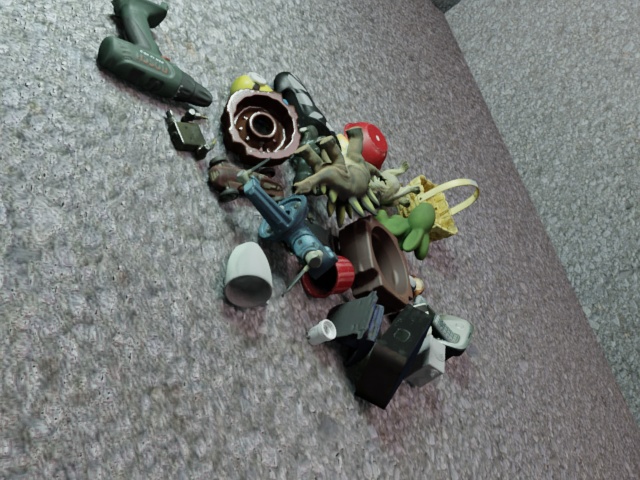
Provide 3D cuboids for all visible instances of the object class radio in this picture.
[{"bbox_3d":[0.161,0.234,1.123,0.073,0.131,0.229,25,28,17],"label":"radio"}]

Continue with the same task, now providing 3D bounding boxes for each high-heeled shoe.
[{"bbox_3d":[-0.027,-0.331,1.392,0.248,0.086,0.145,42,38,-13],"label":"high-heeled shoe"}]

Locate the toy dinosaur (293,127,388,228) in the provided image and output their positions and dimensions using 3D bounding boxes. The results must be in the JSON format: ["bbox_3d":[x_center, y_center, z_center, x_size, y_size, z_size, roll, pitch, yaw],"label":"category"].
[{"bbox_3d":[0.061,-0.139,1.181,0.471,0.105,0.198,-34,110,-59],"label":"toy dinosaur"}]

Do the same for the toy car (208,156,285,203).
[{"bbox_3d":[-0.142,-0.117,1.102,0.202,0.053,0.089,6,56,-49],"label":"toy car"}]

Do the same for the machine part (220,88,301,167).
[{"bbox_3d":[-0.127,-0.239,1.156,0.179,0.056,0.179,8,70,-23],"label":"machine part"}]

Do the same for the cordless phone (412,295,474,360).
[{"bbox_3d":[0.310,0.208,1.404,0.184,0.089,0.146,52,33,-1],"label":"cordless phone"}]

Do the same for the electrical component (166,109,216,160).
[{"bbox_3d":[-0.247,-0.206,1.039,0.078,0.045,0.102,2,62,-54],"label":"electrical component"}]

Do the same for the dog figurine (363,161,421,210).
[{"bbox_3d":[0.153,-0.125,1.477,0.190,0.172,0.121,-21,71,-22],"label":"dog figurine"}]

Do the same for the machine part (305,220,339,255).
[{"bbox_3d":[-0.002,-0.004,1.204,0.138,0.039,0.084,33,45,-36],"label":"machine part"}]

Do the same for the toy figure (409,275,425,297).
[{"bbox_3d":[0.231,0.120,1.393,0.154,0.058,0.064,12,77,-50],"label":"toy figure"}]

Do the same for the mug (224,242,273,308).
[{"bbox_3d":[-0.120,0.062,0.961,0.109,0.081,0.107,52,20,-39],"label":"mug"}]

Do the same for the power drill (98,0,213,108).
[{"bbox_3d":[-0.324,-0.371,1.055,0.232,0.086,0.207,7,66,-47],"label":"power drill"}]

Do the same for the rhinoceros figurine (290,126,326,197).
[{"bbox_3d":[-0.020,-0.186,1.274,0.073,0.112,0.190,50,41,-53],"label":"rhinoceros figurine"}]

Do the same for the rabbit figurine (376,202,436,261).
[{"bbox_3d":[0.226,-0.028,1.401,0.121,0.170,0.159,24,46,-41],"label":"rabbit figurine"}]

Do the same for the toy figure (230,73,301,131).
[{"bbox_3d":[-0.127,-0.308,1.248,0.180,0.082,0.089,45,62,-31],"label":"toy figure"}]

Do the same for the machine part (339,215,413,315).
[{"bbox_3d":[0.129,0.060,1.255,0.201,0.087,0.201,39,37,-45],"label":"machine part"}]

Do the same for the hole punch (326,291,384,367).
[{"bbox_3d":[0.080,0.185,1.094,0.092,0.116,0.142,56,33,-18],"label":"hole punch"}]

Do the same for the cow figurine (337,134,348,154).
[{"bbox_3d":[0.059,-0.201,1.408,0.068,0.098,0.167,37,23,-44],"label":"cow figurine"}]

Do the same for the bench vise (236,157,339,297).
[{"bbox_3d":[-0.072,-0.034,1.029,0.240,0.129,0.224,48,15,-27],"label":"bench vise"}]
